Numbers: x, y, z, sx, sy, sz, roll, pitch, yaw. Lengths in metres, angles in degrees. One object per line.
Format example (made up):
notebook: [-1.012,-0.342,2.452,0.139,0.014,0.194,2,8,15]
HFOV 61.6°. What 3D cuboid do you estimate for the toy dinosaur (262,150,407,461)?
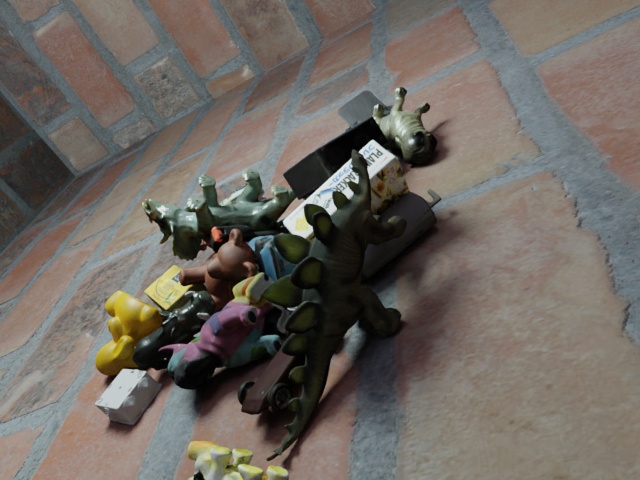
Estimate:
toy dinosaur: [0.017,0.078,0.790,0.105,0.198,0.471,-13,65,53]

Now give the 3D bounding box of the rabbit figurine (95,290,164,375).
rabbit figurine: [-0.403,0.213,1.137,0.163,0.121,0.173,19,72,48]

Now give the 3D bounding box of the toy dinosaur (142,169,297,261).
toy dinosaur: [-0.189,-0.051,1.217,0.405,0.192,0.131,-4,49,-16]

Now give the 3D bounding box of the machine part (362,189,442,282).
machine part: [0.118,-0.006,0.945,0.243,0.079,0.079,-37,28,-10]

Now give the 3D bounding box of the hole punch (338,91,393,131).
hole punch: [0.125,-0.321,1.455,0.142,0.092,0.116,-33,57,-5]

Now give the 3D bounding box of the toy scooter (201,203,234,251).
toy scooter: [-0.237,-0.025,1.355,0.135,0.075,0.184,-16,37,28]

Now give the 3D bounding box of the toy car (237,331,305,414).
toy car: [-0.047,0.191,0.828,0.089,0.053,0.202,-9,32,41]

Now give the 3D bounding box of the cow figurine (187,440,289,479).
cow figurine: [-0.119,0.316,0.686,0.167,0.068,0.098,-1,72,48]

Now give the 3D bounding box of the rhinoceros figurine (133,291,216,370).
rhinoceros figurine: [-0.273,0.168,1.018,0.190,0.112,0.073,-40,60,8]

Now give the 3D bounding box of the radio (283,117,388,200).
radio: [0.039,-0.181,1.176,0.229,0.073,0.131,-38,7,-38]

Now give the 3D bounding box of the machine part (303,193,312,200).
machine part: [0.011,-0.137,1.313,0.139,0.039,0.084,-14,39,30]

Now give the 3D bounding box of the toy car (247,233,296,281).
toy car: [-0.088,0.041,1.079,0.103,0.109,0.162,-14,7,-24]

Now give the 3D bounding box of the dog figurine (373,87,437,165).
dog figurine: [0.180,-0.226,1.229,0.172,0.121,0.191,127,154,-48]

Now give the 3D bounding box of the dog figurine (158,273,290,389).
dog figurine: [-0.173,0.168,0.944,0.219,0.108,0.192,-27,26,21]

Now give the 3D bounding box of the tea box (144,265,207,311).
tea box: [-0.317,0.124,1.206,0.098,0.068,0.170,-45,29,-21]

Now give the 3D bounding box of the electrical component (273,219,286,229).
electrical component: [-0.119,-0.016,1.271,0.094,0.021,0.063,-25,29,14]

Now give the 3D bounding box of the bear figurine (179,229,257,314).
bear figurine: [-0.197,0.069,1.053,0.132,0.120,0.196,-20,-13,-22]

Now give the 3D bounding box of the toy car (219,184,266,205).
toy car: [-0.237,-0.079,1.442,0.202,0.073,0.056,-34,24,-1]
